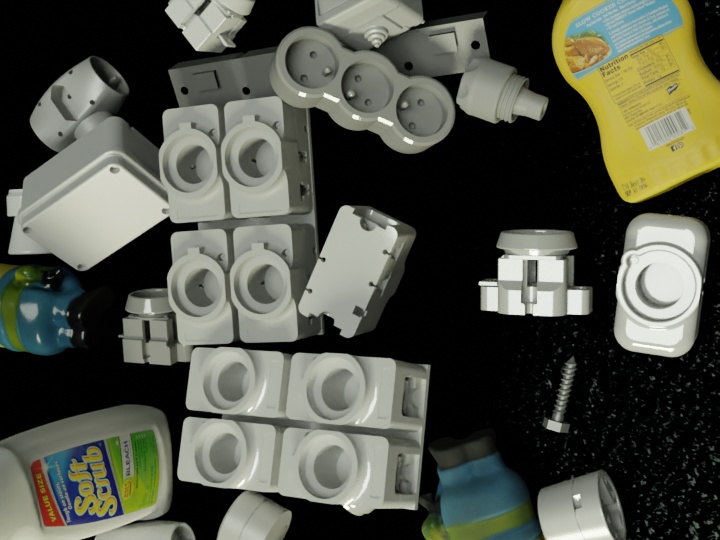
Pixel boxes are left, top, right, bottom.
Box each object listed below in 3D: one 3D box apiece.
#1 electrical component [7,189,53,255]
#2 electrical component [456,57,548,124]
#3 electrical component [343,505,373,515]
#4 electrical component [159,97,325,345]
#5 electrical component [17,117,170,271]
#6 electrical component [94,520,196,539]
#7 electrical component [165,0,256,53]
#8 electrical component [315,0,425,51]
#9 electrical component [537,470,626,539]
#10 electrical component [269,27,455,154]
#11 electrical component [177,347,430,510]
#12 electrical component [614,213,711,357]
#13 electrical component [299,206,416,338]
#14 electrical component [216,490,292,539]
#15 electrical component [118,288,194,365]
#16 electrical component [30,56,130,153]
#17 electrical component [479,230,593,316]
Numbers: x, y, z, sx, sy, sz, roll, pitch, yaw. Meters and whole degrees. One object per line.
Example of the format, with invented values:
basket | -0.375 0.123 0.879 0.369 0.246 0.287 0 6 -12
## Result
electrical component | -0.281 -0.041 0.928 0.045 0.045 0.055 -1 92 20
electrical component | 0.105 -0.127 0.782 0.062 0.043 0.043 23 100 16
electrical component | 0.010 0.157 0.831 0.055 0.045 0.045 -41 79 18
electrical component | -0.094 -0.037 0.851 0.105 0.060 0.186 -3 92 20
electrical component | -0.213 -0.060 0.876 0.113 0.078 0.057 -31 44 19
electrical component | -0.179 0.255 0.906 0.077 0.044 0.079 -10 89 20
electrical component | -0.116 -0.210 0.858 0.055 0.048 0.066 -43 78 25
electrical component | 0.003 -0.208 0.784 0.062 0.061 0.096 -19 65 35
electrical component | 0.159 0.176 0.773 0.047 0.055 0.055 -20 86 24
electrical component | -0.002 -0.130 0.806 0.138 0.074 0.052 22 83 -10
electrical component | -0.048 0.116 0.811 0.186 0.060 0.105 0 80 32
electrical component | 0.209 0.009 0.742 0.054 0.059 0.095 8 95 20
electrical component | 0.000 0.000 0.820 0.050 0.056 0.089 27 102 17
electrical component | -0.089 0.254 0.862 0.074 0.052 0.138 26 93 17
electrical component | -0.169 0.046 0.892 0.066 0.048 0.055 2 101 20
electrical component | -0.226 -0.124 0.904 0.077 0.043 0.079 -40 79 18
electrical component | 0.127 0.001 0.773 0.078 0.058 0.057 2 96 20
